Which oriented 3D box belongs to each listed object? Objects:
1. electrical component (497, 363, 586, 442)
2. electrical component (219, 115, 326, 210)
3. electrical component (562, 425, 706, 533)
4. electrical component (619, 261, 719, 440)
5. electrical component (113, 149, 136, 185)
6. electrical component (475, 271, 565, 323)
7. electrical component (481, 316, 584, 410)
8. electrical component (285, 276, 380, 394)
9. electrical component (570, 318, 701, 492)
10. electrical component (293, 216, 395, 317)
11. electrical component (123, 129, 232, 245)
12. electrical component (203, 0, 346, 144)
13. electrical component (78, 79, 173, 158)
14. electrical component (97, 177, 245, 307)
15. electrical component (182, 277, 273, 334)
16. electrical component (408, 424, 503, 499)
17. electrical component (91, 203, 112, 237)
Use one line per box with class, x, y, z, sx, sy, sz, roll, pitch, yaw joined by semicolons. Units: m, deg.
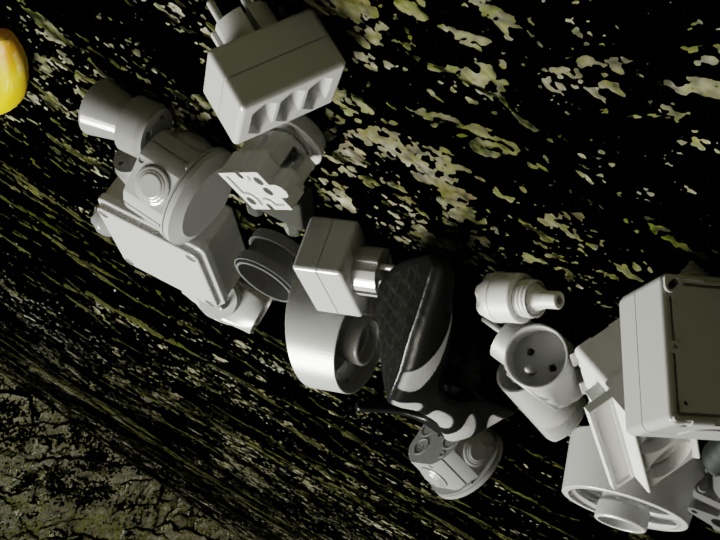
electrical component;0.144;0.098;0.823;0.043;0.043;0.081;6;147;49
electrical component;-0.054;-0.073;0.704;0.066;0.055;0.048;5;146;50
electrical component;0.211;0.170;0.840;0.108;0.060;0.108;18;160;7
electrical component;0.182;0.044;0.594;0.062;0.096;0.061;5;163;-13
electrical component;-0.166;-0.076;0.865;0.045;0.045;0.055;17;153;35
electrical component;0.108;0.019;0.712;0.061;0.035;0.035;2;144;48
electrical component;0.118;0.057;0.750;0.079;0.044;0.077;37;-178;27
electrical component;-0.021;0.050;0.877;0.064;0.099;0.099;13;153;26
electrical component;0.183;0.088;0.710;0.063;0.079;0.121;54;176;39
electrical component;0.000;0.000;0.803;0.077;0.047;0.065;7;151;21
electrical component;-0.133;-0.063;0.801;0.051;0.080;0.080;33;160;13
electrical component;-0.058;-0.122;0.598;0.076;0.066;0.047;59;161;10
electrical component;-0.173;-0.111;0.798;0.055;0.045;0.045;26;158;15
electrical component;-0.161;-0.031;0.941;0.109;0.056;0.108;26;158;15
electrical component;-0.129;0.026;1.013;0.077;0.044;0.079;31;-171;3
electrical component;0.090;0.170;1.009;0.051;0.080;0.080;47;155;-21
electrical component;-0.227;-0.046;1.029;0.061;0.035;0.035;12;152;36
